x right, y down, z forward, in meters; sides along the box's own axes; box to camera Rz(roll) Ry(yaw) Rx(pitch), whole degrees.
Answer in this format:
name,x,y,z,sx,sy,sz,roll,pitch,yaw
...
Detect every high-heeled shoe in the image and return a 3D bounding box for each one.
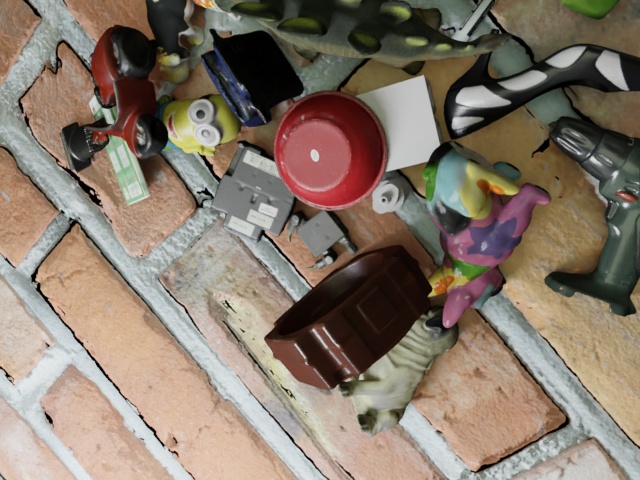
name,x,y,z,sx,sy,sz,roll,pitch,yaw
high-heeled shoe,0.280,-0.166,0.654,0.249,0.086,0.145,20,113,17

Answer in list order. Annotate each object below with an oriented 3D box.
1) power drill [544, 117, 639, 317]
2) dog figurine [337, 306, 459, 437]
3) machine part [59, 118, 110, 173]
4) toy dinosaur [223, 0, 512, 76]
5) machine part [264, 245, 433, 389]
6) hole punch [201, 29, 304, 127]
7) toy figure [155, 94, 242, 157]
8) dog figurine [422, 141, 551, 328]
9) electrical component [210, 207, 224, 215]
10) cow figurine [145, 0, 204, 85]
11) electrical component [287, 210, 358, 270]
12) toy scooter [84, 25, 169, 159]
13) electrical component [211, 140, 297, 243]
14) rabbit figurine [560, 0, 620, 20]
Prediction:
name,x,y,z,sx,sy,sz,roll,pitch,yaw
power drill,0.360,-0.023,0.670,0.232,0.086,0.207,22,102,9
dog figurine,0.130,0.195,0.794,0.191,0.121,0.172,-24,130,5
machine part,-0.387,-0.157,0.876,0.139,0.039,0.084,-8,95,47
toy dinosaur,-0.008,-0.280,0.654,0.472,0.198,0.105,13,105,13
machine part,0.037,0.102,0.718,0.087,0.201,0.201,54,157,-9
hole punch,-0.104,-0.216,0.745,0.092,0.116,0.142,-27,95,41
toy figure,-0.203,-0.177,0.807,0.180,0.089,0.082,-1,135,28
dog figurine,0.181,0.002,0.693,0.191,0.109,0.219,14,113,-27
electrical component,-0.131,-0.067,0.841,0.094,0.021,0.063,-8,101,15
cow figurine,-0.213,-0.308,0.767,0.068,0.098,0.167,10,107,9
electrical component,-0.002,-0.004,0.804,0.078,0.045,0.102,-32,93,24
toy scooter,-0.285,-0.199,0.758,0.135,0.075,0.183,-9,95,35
electrical component,-0.092,-0.066,0.794,0.115,0.058,0.134,26,101,1
rabbit figurine,0.294,-0.354,0.576,0.170,0.121,0.159,36,105,3
